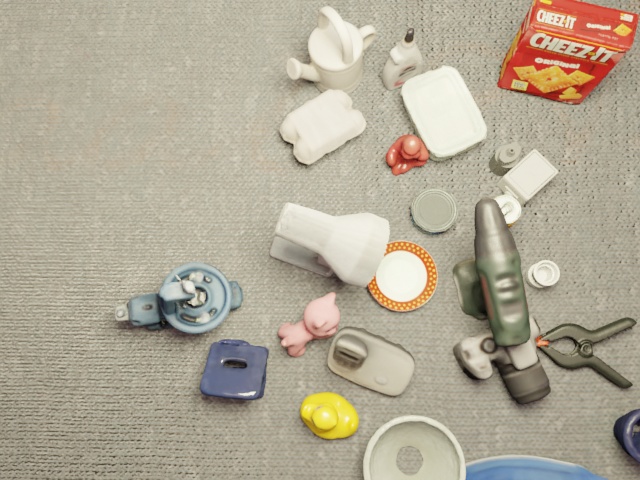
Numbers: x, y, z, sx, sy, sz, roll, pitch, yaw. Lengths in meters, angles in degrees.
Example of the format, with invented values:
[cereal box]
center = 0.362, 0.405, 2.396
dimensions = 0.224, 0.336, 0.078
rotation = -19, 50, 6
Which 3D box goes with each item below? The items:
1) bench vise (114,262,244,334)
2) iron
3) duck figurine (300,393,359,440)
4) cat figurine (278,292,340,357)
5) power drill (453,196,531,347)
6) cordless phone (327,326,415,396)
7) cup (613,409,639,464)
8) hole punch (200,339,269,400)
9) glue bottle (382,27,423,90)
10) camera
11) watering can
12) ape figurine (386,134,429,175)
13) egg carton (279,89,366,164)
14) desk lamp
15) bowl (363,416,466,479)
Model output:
[bench vise]
center = -0.242, 0.112, 0.952
dimensions = 0.207, 0.220, 0.121
rotation = -29, 79, -3
[iron]
center = 0.341, 0.412, 0.907
dimensions = 0.258, 0.141, 0.119
rotation = 9, 80, 5
[duck figurine]
center = 0.015, 0.302, 0.972
dimensions = 0.104, 0.086, 0.077
rotation = 19, 81, 6
[cat figurine]
center = -0.015, 0.147, 0.987
dimensions = 0.128, 0.118, 0.067
rotation = -34, 79, -4
[power drill]
center = 0.278, 0.061, 0.943
dimensions = 0.075, 0.208, 0.229
rotation = -13, 79, 1
[cordless phone]
center = 0.084, 0.198, 0.938
dimensions = 0.147, 0.185, 0.094
rotation = 19, 81, 6
[cup]
center = 0.539, 0.322, 0.939
dimensions = 0.117, 0.095, 0.092
rotation = 16, 80, 6
[hole punch]
center = -0.147, 0.224, 0.992
dimensions = 0.108, 0.091, 0.101
rotation = 5, 80, 4
[glue bottle]
center = 0.155, -0.334, 1.041
dimensions = 0.078, 0.173, 0.037
rotation = -29, 79, -3
[camera]
center = 0.320, 0.210, 0.967
dimensions = 0.143, 0.101, 0.137
rotation = -23, 79, -2
[watering can]
center = 0.023, -0.341, 1.038
dimensions = 0.101, 0.194, 0.173
rotation = 37, 83, 9
[ape figurine]
center = 0.163, -0.164, 1.050
dimensions = 0.077, 0.092, 0.076
rotation = 15, 80, 6
[egg carton]
center = 0.004, -0.214, 1.078
dimensions = 0.150, 0.069, 0.107
rotation = -33, 79, -4
[desk lamp]
center = 0.009, 0.003, 0.964
dimensions = 0.203, 0.213, 0.118
rotation = 18, 81, 6
[bowl]
center = 0.154, 0.375, 0.957
dimensions = 0.167, 0.075, 0.167
rotation = 0, 79, 3
